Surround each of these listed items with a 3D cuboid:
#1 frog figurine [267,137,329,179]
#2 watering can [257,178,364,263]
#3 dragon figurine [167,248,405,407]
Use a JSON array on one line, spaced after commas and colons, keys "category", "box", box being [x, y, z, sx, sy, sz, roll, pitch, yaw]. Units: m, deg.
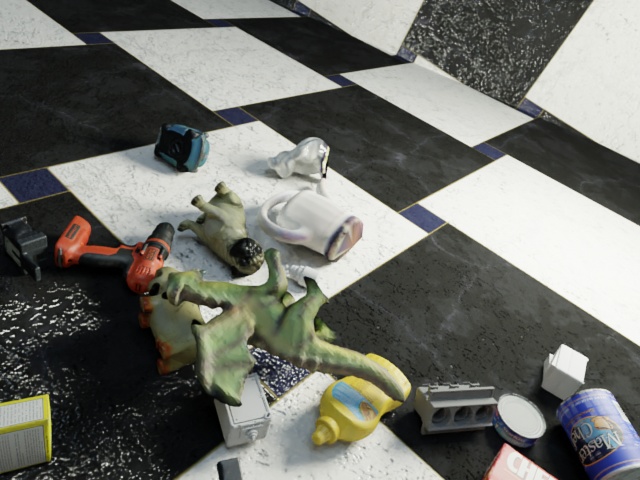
[{"category": "frog figurine", "box": [-0.057, -0.219, 1.381, 0.159, 0.122, 0.137, 9, 2, 4]}, {"category": "watering can", "box": [0.004, -0.060, 1.200, 0.226, 0.102, 0.353, 30, 31, 16]}, {"category": "dragon figurine", "box": [-0.080, 0.162, 0.792, 0.414, 0.119, 0.246, 40, 49, 19]}]
